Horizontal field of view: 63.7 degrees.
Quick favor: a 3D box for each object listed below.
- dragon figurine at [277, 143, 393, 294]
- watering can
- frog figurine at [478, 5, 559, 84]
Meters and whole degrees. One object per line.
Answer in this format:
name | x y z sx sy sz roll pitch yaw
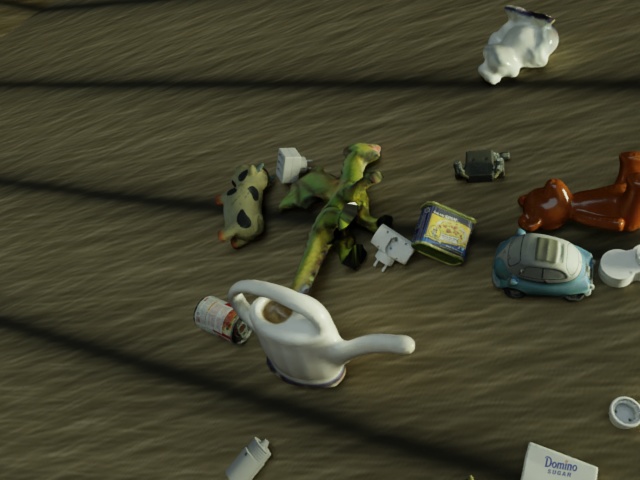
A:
dragon figurine | 0.003 -0.053 1.062 0.413 0.120 0.245 -47 40 -11
watering can | -0.004 0.169 0.849 0.349 0.219 0.106 16 51 28
frog figurine | 0.419 -0.402 1.097 0.139 0.123 0.157 34 114 24
